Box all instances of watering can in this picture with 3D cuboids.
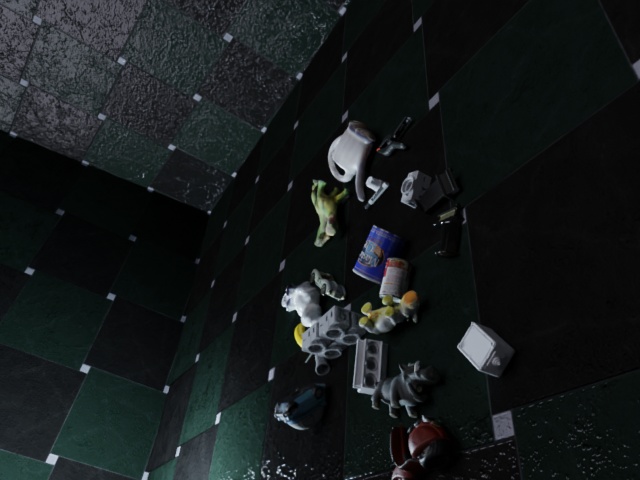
[{"bbox_3d":[0.130,-0.298,1.856,0.221,0.103,0.354,-60,35,21],"label":"watering can"}]

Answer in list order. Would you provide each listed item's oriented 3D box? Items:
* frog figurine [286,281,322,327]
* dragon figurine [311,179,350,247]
[{"bbox_3d":[-0.032,0.220,1.728,0.161,0.123,0.135,31,113,33],"label":"frog figurine"},{"bbox_3d":[0.006,-0.098,1.945,0.411,0.122,0.243,-162,87,-76],"label":"dragon figurine"}]
